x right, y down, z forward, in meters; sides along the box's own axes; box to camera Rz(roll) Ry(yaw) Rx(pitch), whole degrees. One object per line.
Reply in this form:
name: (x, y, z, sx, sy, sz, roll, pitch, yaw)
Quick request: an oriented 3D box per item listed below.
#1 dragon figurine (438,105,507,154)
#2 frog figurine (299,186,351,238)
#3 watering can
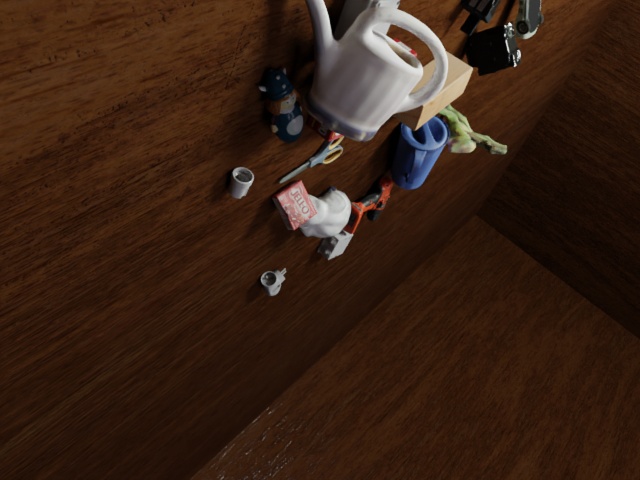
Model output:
dragon figurine: (0.475, -0.326, 1.622, 0.414, 0.245, 0.120, -21, 143, -51)
frog figurine: (0.004, -0.063, 1.248, 0.136, 0.123, 0.160, -33, 178, 16)
watering can: (0.048, -0.280, 0.825, 0.346, 0.106, 0.220, 15, 130, -32)
